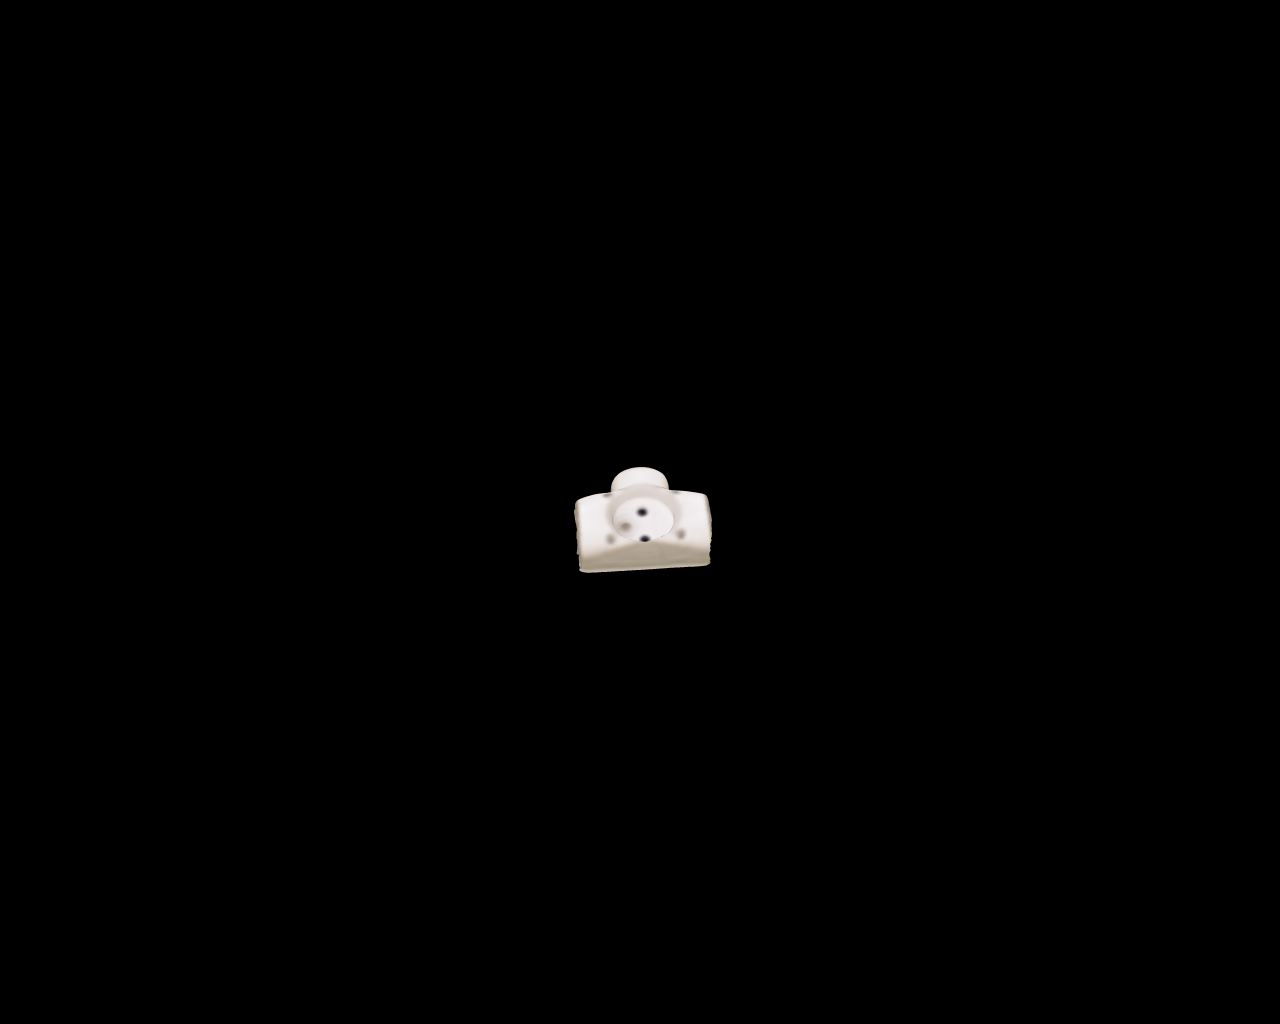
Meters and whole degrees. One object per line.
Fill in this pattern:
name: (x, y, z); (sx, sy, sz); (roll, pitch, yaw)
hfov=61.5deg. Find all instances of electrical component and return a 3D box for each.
electrical component: (0.001, -0.003, 0.650); (0.077, 0.079, 0.044); (-3, -34, -2)
